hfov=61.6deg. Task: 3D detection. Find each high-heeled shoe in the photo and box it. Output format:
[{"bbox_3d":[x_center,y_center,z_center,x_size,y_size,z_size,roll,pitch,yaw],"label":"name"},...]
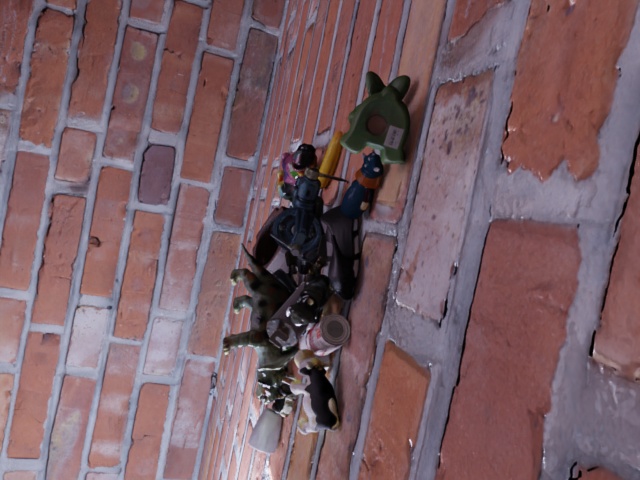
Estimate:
[{"bbox_3d":[0.054,0.019,1.168,0.249,0.086,0.145,-69,-35,-65],"label":"high-heeled shoe"}]

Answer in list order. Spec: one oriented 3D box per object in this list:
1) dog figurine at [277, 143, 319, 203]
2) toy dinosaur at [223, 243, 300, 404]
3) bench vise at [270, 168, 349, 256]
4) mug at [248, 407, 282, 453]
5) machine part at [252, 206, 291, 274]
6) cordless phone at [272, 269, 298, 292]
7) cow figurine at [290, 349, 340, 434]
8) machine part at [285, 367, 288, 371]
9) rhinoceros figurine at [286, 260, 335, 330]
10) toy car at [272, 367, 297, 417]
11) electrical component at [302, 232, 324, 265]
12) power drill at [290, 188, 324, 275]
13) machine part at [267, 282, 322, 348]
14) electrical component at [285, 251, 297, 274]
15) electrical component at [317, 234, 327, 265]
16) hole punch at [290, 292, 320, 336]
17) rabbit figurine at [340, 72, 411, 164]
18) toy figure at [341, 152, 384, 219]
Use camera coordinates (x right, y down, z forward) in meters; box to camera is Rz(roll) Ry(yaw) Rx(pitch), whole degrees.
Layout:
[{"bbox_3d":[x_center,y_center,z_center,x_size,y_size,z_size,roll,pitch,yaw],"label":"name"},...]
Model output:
[{"bbox_3d":[-0.061,-0.196,1.621,0.219,0.108,0.191,-133,54,-73],"label":"dog figurine"},{"bbox_3d":[-0.128,0.181,1.309,0.131,0.192,0.405,94,178,-64],"label":"toy dinosaur"},{"bbox_3d":[-0.040,-0.049,1.267,0.223,0.129,0.241,-59,12,26],"label":"bench vise"},{"bbox_3d":[-0.146,0.528,1.513,0.109,0.081,0.107,174,117,-81],"label":"mug"},{"bbox_3d":[-0.125,0.014,1.672,0.201,0.087,0.202,-53,30,26],"label":"machine part"},{"bbox_3d":[-0.084,0.156,1.533,0.089,0.146,0.184,-36,-9,9],"label":"cordless phone"},{"bbox_3d":[-0.008,0.300,1.086,0.098,0.068,0.167,-29,67,50],"label":"cow figurine"},{"bbox_3d":[-0.121,0.357,1.602,0.139,0.039,0.084,-101,31,-59],"label":"machine part"},{"bbox_3d":[-0.016,0.119,1.160,0.112,0.073,0.190,-58,-3,24],"label":"rhinoceros figurine"},{"bbox_3d":[-0.113,0.392,1.462,0.202,0.056,0.073,48,122,54],"label":"toy car"},{"bbox_3d":[-0.003,-0.004,1.371,0.119,0.047,0.075,-55,24,20],"label":"electrical component"},{"bbox_3d":[-0.043,-0.048,1.505,0.207,0.086,0.231,-92,10,-53],"label":"power drill"},{"bbox_3d":[-0.051,0.166,1.231,0.243,0.079,0.079,-45,-20,-54],"label":"machine part"},{"bbox_3d":[-0.066,0.054,1.539,0.021,0.063,0.094,-49,48,52],"label":"electrical component"},{"bbox_3d":[0.023,0.018,1.286,0.078,0.045,0.102,-2,-73,-75],"label":"electrical component"},{"bbox_3d":[-0.053,0.188,1.368,0.116,0.092,0.142,157,126,-69],"label":"hole punch"},{"bbox_3d":[0.105,-0.230,1.002,0.170,0.121,0.159,-77,-5,-75],"label":"rabbit figurine"},{"bbox_3d":[0.089,-0.112,1.088,0.058,0.064,0.154,-37,-21,-51],"label":"toy figure"}]
